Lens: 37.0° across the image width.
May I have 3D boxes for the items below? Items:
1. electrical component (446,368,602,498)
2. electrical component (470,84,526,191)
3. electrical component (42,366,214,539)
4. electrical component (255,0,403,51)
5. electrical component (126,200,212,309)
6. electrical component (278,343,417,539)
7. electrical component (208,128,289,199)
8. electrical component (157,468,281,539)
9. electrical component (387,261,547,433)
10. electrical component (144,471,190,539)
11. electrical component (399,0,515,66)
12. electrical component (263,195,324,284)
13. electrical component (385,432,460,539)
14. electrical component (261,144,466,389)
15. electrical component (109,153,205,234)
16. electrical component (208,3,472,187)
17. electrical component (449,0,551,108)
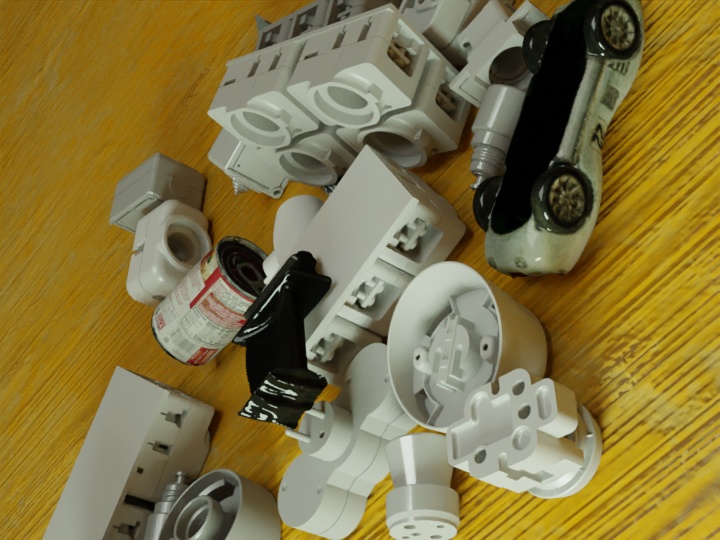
[{"bbox_3d":[0.096,0.093,0.593,0.078,0.057,0.058,-33,44,37],"label":"electrical component"},{"bbox_3d":[0.095,-0.089,0.733,0.040,0.040,0.078,14,79,56],"label":"electrical component"},{"bbox_3d":[-0.200,0.188,0.921,0.105,0.060,0.186,12,78,55],"label":"electrical component"},{"bbox_3d":[-0.014,-0.173,0.889,0.150,0.089,0.061,-11,59,50],"label":"electrical component"},{"bbox_3d":[-0.183,-0.016,1.042,0.059,0.054,0.095,-27,48,41],"label":"electrical component"},{"bbox_3d":[-0.016,0.110,0.716,0.138,0.074,0.052,-59,34,6],"label":"electrical component"},{"bbox_3d":[-0.093,-0.113,0.980,0.096,0.062,0.061,-60,34,5],"label":"electrical component"},{"bbox_3d":[-0.103,0.201,0.802,0.099,0.064,0.099,-32,33,25],"label":"electrical component"},{"bbox_3d":[0.063,0.052,0.658,0.099,0.064,0.099,-32,45,38],"label":"electrical component"},{"bbox_3d":[-0.150,0.201,0.863,0.040,0.040,0.078,-23,50,44],"label":"electrical component"},{"bbox_3d":[0.076,-0.207,0.820,0.054,0.059,0.095,21,85,56],"label":"electrical component"},{"bbox_3d":[-0.051,-0.008,0.869,0.079,0.044,0.077,-45,38,25],"label":"electrical component"},{"bbox_3d":[0.038,0.133,0.655,0.045,0.045,0.055,-31,46,39],"label":"electrical component"},{"bbox_3d":[0.000,0.000,0.779,0.150,0.062,0.089,-54,35,14],"label":"electrical component"},{"bbox_3d":[-0.212,-0.073,1.112,0.096,0.062,0.061,-27,48,42],"label":"electrical component"},{"bbox_3d":[-0.019,-0.125,0.828,0.186,0.105,0.060,-7,55,45],"label":"electrical component"},{"bbox_3d":[0.102,-0.156,0.767,0.081,0.042,0.063,-45,36,24],"label":"electrical component"}]
